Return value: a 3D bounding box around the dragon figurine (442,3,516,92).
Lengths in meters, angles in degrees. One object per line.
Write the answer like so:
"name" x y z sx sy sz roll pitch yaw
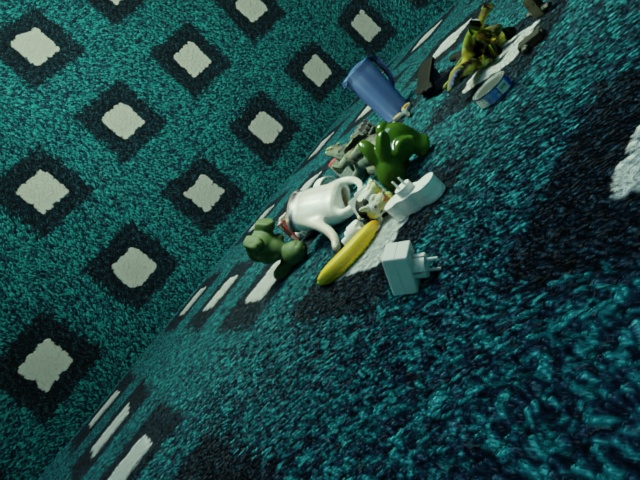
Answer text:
"dragon figurine" 0.422 -0.504 1.462 0.415 0.122 0.239 -50 -5 -19

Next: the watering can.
"watering can" 0.004 -0.070 1.395 0.223 0.102 0.356 -12 32 25

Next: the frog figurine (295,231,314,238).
"frog figurine" -0.039 -0.082 1.611 0.157 0.121 0.140 -26 50 38
